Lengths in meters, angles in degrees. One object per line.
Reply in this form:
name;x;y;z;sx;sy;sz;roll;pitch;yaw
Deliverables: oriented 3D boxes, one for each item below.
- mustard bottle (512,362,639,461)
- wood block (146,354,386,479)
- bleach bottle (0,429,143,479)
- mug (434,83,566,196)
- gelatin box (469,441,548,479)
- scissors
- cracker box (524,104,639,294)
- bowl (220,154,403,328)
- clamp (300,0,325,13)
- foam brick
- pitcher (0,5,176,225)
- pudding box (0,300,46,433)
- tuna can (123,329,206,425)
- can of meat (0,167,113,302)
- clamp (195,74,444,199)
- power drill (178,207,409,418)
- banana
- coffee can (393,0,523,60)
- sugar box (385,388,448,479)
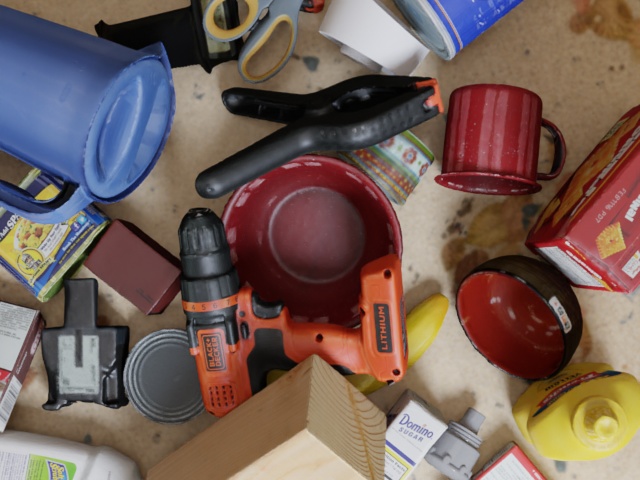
mustard bottle;0.212;0.139;0.860;0.096;0.191;0.058;-25;86;3
wood block;-0.051;0.198;0.881;0.206;0.090;0.090;-37;113;25
bleach bottle;-0.266;0.225;0.959;0.251;0.068;0.102;8;88;3
mug;0.161;-0.085;0.929;0.117;0.093;0.081;8;83;-12
gelatin box;0.162;0.234;0.942;0.089;0.030;0.073;-41;86;2
scissors;-0.031;-0.237;0.947;0.096;0.016;0.202;28;96;-2
cracker box;0.249;-0.042;0.853;0.072;0.213;0.164;39;91;3
bowl;-0.006;0.001;0.941;0.162;0.055;0.162;2;102;8
clamp;-0.065;-0.270;0.974;0.120;0.039;0.171;-33;86;5
foam brick;-0.164;0.025;0.964;0.078;0.051;0.053;38;92;5
pitcher;-0.262;-0.126;0.923;0.243;0.149;0.145;23;119;17
pudding box;-0.310;0.106;0.960;0.090;0.039;0.113;14;63;6
tuna can;-0.132;0.123;0.966;0.086;0.033;0.086;0;88;4
can of meat;-0.248;-0.007;0.969;0.084;0.057;0.102;42;91;3
clamp;-0.004;-0.095;0.894;0.210;0.164;0.036;-6;126;17
power drill;-0.023;0.056;0.896;0.188;0.057;0.184;-5;105;12
banana;0.028;0.108;0.953;0.198;0.037;0.069;-18;88;4
coffee can;0.136;-0.239;0.925;0.140;0.103;0.103;-38;86;2
sugar box;0.039;0.211;0.920;0.048;0.093;0.176;36;90;3
